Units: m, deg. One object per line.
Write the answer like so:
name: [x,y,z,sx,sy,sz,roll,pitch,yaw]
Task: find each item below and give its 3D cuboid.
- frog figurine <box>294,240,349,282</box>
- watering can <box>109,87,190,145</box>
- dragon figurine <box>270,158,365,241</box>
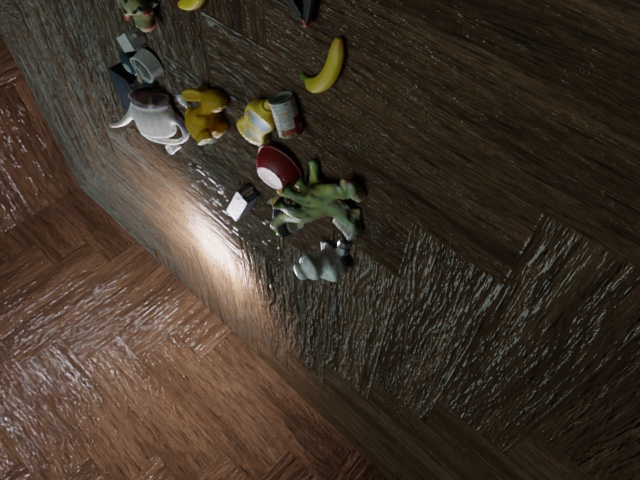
frog figurine: [0.003,0.085,1.578,0.139,0.162,0.120,33,149,29]
watering can: [-0.638,-0.451,1.867,0.348,0.106,0.219,14,139,11]
dragon figurine: [0.004,-0.072,1.436,0.243,0.124,0.402,38,147,3]
